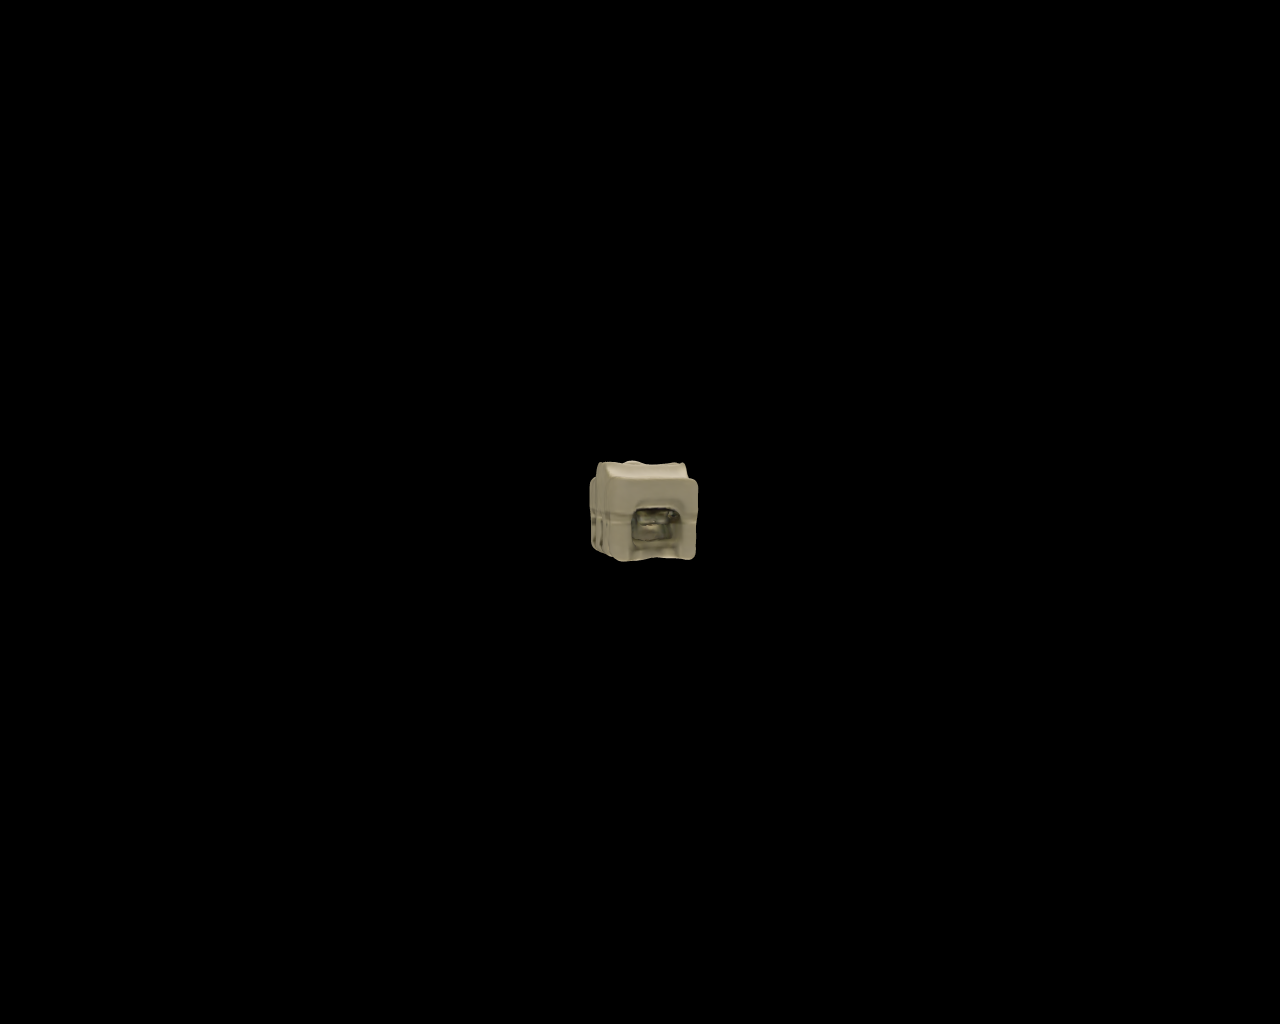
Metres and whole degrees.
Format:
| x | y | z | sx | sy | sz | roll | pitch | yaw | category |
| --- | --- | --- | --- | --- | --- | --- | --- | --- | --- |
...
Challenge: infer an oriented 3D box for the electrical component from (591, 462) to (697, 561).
| x | y | z | sx | sy | sz | roll | pitch | yaw | category |
| --- | --- | --- | --- | --- | --- | --- | --- | --- | --- |
| 0.001 | -0.003 | 0.650 | 0.050 | 0.055 | 0.089 | 0 | 3 | -11 | electrical component |
